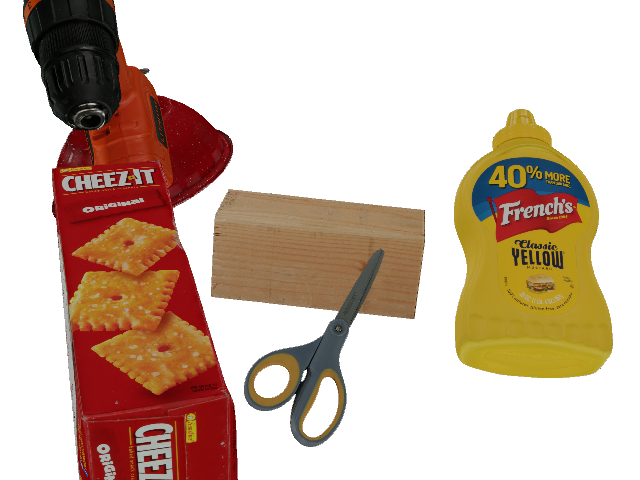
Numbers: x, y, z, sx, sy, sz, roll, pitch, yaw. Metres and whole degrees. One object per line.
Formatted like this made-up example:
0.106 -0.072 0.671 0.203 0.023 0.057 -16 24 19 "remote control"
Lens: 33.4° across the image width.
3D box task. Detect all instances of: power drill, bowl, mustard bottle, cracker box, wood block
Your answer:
-0.141 -0.105 0.681 0.057 0.184 0.187 -13 -31 -4 "power drill"
-0.157 -0.075 0.886 0.162 0.055 0.162 -14 30 8 "bowl"
0.138 -0.006 0.714 0.096 0.191 0.058 4 -30 -1 "mustard bottle"
-0.095 0.078 0.568 0.072 0.164 0.214 -6 34 -13 "cracker box"
-0.001 0.013 1.088 0.206 0.091 0.090 7 22 3 "wood block"

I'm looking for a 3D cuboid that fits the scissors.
-0.006 0.081 0.925 0.096 0.201 0.016 15 -32 -3 "scissors"
